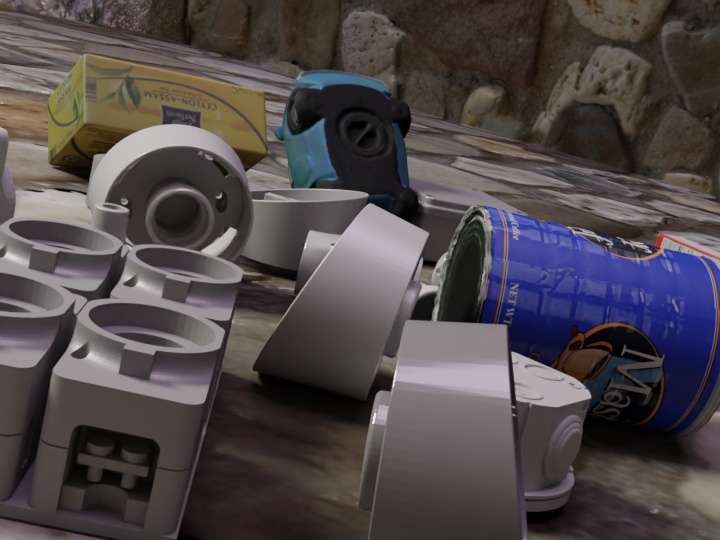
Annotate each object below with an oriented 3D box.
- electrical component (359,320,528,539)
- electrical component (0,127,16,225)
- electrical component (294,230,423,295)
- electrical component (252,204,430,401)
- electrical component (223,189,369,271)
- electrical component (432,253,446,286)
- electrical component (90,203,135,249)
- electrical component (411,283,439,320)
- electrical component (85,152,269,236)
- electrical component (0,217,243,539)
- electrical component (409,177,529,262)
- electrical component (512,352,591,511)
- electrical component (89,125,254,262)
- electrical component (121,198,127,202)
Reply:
[{"bbox_3d":[0.034,0.066,0.357,0.064,0.099,0.099,9,12,5],"label":"electrical component"},{"bbox_3d":[-0.208,-0.032,0.527,0.050,0.089,0.056,25,16,40],"label":"electrical component"},{"bbox_3d":[0.000,0.000,0.723,0.077,0.043,0.079,14,13,0],"label":"electrical component"},{"bbox_3d":[-0.006,0.015,0.536,0.064,0.099,0.099,21,13,4],"label":"electrical component"},{"bbox_3d":[-0.049,-0.036,0.779,0.099,0.064,0.099,13,12,-3],"label":"electrical component"},{"bbox_3d":[0.071,0.009,0.770,0.040,0.040,0.078,15,13,5],"label":"electrical component"},{"bbox_3d":[-0.131,-0.002,0.545,0.048,0.062,0.048,13,12,-3],"label":"electrical component"},{"bbox_3d":[0.037,0.027,0.659,0.040,0.040,0.046,10,7,-19],"label":"electrical component"},{"bbox_3d":[-0.134,-0.072,0.824,0.138,0.073,0.052,10,13,-16],"label":"electrical component"},{"bbox_3d":[-0.108,0.030,0.431,0.105,0.060,0.186,13,12,-5],"label":"electrical component"},{"bbox_3d":[0.079,-0.042,0.965,0.109,0.056,0.109,9,13,-23],"label":"electrical component"},{"bbox_3d":[0.058,0.068,0.470,0.080,0.051,0.080,13,12,-3],"label":"electrical component"},{"bbox_3d":[-0.114,-0.039,0.659,0.099,0.099,0.064,9,20,-21],"label":"electrical component"},{"bbox_3d":[-0.148,-0.046,0.757,0.077,0.047,0.065,13,12,-5],"label":"electrical component"}]
